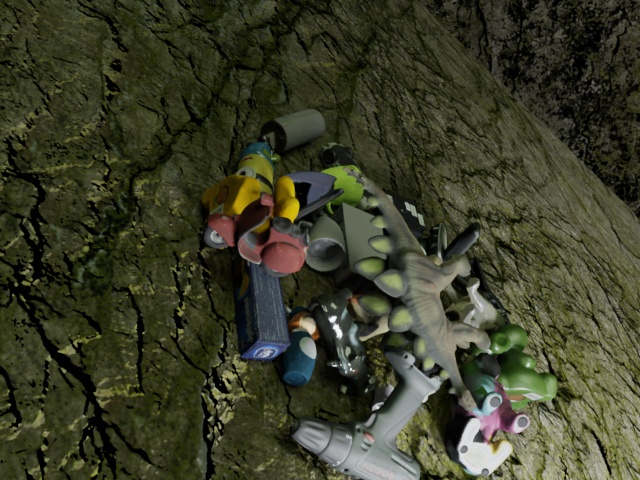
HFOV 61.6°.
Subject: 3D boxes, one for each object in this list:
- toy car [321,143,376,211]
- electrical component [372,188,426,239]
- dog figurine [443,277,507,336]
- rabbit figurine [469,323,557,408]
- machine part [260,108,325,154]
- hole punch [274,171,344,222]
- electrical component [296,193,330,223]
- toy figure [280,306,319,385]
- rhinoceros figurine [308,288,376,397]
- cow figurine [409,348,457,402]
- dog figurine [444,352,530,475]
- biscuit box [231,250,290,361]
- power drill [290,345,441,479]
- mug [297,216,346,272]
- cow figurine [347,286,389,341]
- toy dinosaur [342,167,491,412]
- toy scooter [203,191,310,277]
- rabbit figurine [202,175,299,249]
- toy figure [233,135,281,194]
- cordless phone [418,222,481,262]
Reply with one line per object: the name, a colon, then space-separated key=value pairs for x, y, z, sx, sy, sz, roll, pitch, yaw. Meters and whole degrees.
toy car: x=0.071 y=-0.154 z=1.298 sx=0.073 sy=0.056 sz=0.202 roll=-15 pitch=65 yaw=-41
electrical component: x=0.194 y=-0.050 z=1.310 sx=0.134 sy=0.058 sz=0.115 roll=23 pitch=44 yaw=-26
dog figurine: x=0.342 y=0.194 z=1.198 sx=0.190 sy=0.121 sz=0.172 roll=44 pitch=68 yaw=-29
rabbit figurine: x=0.403 y=0.257 z=1.159 sx=0.159 sy=0.121 sz=0.170 roll=20 pitch=52 yaw=-17
machine part: x=-0.061 y=-0.256 z=1.253 sx=0.079 sy=0.079 sz=0.243 roll=49 pitch=38 yaw=6
hole punch: x=-0.026 y=-0.097 z=1.069 sx=0.116 sy=0.142 sz=0.092 roll=-26 pitch=88 yaw=-16
electrical component: x=-0.022 y=-0.067 z=1.158 sx=0.094 sy=0.021 sz=0.063 roll=46 pitch=38 yaw=1
toy figure: x=-0.032 y=0.169 z=0.904 sx=0.154 sy=0.058 sz=0.064 roll=-84 pitch=158 yaw=-47
rhinoceros figurine: x=0.043 y=0.174 z=0.915 sx=0.112 sy=0.073 sz=0.190 roll=-65 pitch=134 yaw=-74
cow figurine: x=0.218 y=0.226 z=1.042 sx=0.068 sy=0.098 sz=0.167 roll=38 pitch=38 yaw=1
dog figurine: x=0.291 y=0.315 z=1.031 sx=0.108 sy=0.191 sz=0.219 roll=33 pitch=5 yaw=-10
biscuit box: x=-0.104 y=0.098 z=0.899 sx=0.063 sy=0.059 sz=0.203 roll=16 pitch=45 yaw=-33
power drill: x=0.089 y=0.270 z=0.840 sx=0.232 sy=0.086 sz=0.207 roll=40 pitch=65 yaw=-16
mug: x=-0.002 y=-0.003 z=1.079 sx=0.109 sy=0.080 sz=0.107 roll=25 pitch=29 yaw=-14
cow figurine: x=0.129 y=0.145 z=1.034 sx=0.195 sy=0.086 sz=0.127 roll=-10 pitch=100 yaw=-33
toy dinosaur: x=0.168 y=0.077 z=0.958 sx=0.198 sy=0.105 sz=0.471 roll=-11 pitch=74 yaw=-29
toy scooter: x=-0.085 y=-0.014 z=0.861 sx=0.184 sy=0.135 sz=0.075 roll=25 pitch=39 yaw=-26
rabbit figurine: x=-0.109 y=-0.048 z=0.980 sx=0.173 sy=0.162 sz=0.122 roll=38 pitch=22 yaw=-37
toy figure: x=-0.127 y=-0.136 z=1.081 sx=0.089 sy=0.082 sz=0.180 roll=29 pitch=38 yaw=-16
cordless phone: x=0.309 y=0.000 z=1.264 sx=0.089 sy=0.184 sz=0.147 roll=32 pitch=39 yaw=-9
